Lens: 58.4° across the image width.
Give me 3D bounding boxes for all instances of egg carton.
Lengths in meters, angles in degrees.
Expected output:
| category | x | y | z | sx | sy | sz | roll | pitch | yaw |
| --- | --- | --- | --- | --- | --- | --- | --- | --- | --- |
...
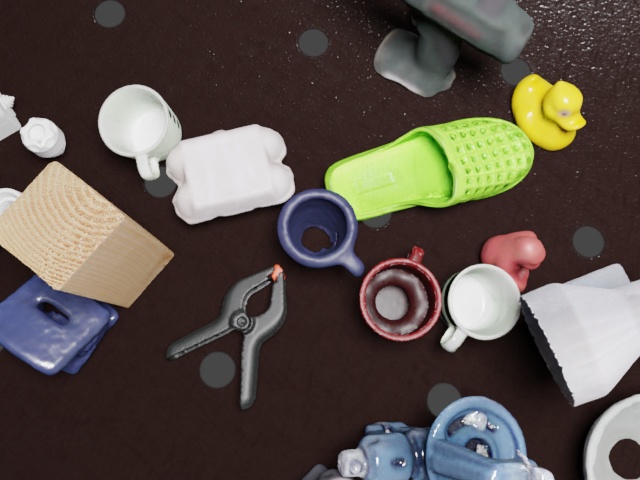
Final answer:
| category | x | y | z | sx | sy | sz | roll | pitch | yaw |
| --- | --- | --- | --- | --- | --- | --- | --- | --- | --- |
| egg carton | -0.111 | -0.082 | 0.707 | 0.150 | 0.069 | 0.107 | -15 | 80 | -5 |

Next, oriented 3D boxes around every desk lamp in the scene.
| category | x | y | z | sx | sy | sz | roll | pitch | yaw |
| --- | --- | --- | --- | --- | --- | --- | --- | --- | --- |
| desk lamp | 0.302 | 0.086 | 0.617 | 0.203 | 0.213 | 0.118 | -22 | 81 | -6 |

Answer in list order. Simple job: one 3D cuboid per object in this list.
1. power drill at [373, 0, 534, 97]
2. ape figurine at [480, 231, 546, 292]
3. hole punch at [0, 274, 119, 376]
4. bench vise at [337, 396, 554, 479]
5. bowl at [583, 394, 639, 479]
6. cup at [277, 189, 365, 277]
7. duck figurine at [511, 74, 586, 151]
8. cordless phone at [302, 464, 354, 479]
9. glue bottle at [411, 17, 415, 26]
| category | x | y | z | sx | sy | sz | roll | pitch | yaw |
| --- | --- | --- | --- | --- | --- | --- | --- | --- | --- |
| power drill | 0.124 | -0.261 | 0.679 | 0.229 | 0.208 | 0.076 | 27 | 80 | 3 |
| ape figurine | 0.239 | 0.020 | 0.689 | 0.076 | 0.092 | 0.078 | 39 | 81 | 5 |
| hole punch | -0.306 | 0.090 | 0.657 | 0.108 | 0.091 | 0.101 | 34 | 80 | 5 |
| bench vise | 0.131 | 0.237 | 0.580 | 0.207 | 0.219 | 0.121 | -21 | 81 | -5 |
| bowl | 0.372 | 0.259 | 0.658 | 0.167 | 0.075 | 0.167 | 0 | 79 | -2 |
| cup | 0.006 | 0.002 | 0.683 | 0.117 | 0.095 | 0.092 | 45 | 81 | 6 |
| duck figurine | 0.297 | -0.173 | 0.731 | 0.077 | 0.086 | 0.104 | -30 | 82 | -7 |
| cordless phone | -0.006 | 0.313 | 0.578 | 0.094 | 0.185 | 0.148 | 41 | 81 | 6 |
| glue bottle | 0.164 | -0.322 | 0.709 | 0.078 | 0.173 | 0.037 | 0 | 79 | -2 |
